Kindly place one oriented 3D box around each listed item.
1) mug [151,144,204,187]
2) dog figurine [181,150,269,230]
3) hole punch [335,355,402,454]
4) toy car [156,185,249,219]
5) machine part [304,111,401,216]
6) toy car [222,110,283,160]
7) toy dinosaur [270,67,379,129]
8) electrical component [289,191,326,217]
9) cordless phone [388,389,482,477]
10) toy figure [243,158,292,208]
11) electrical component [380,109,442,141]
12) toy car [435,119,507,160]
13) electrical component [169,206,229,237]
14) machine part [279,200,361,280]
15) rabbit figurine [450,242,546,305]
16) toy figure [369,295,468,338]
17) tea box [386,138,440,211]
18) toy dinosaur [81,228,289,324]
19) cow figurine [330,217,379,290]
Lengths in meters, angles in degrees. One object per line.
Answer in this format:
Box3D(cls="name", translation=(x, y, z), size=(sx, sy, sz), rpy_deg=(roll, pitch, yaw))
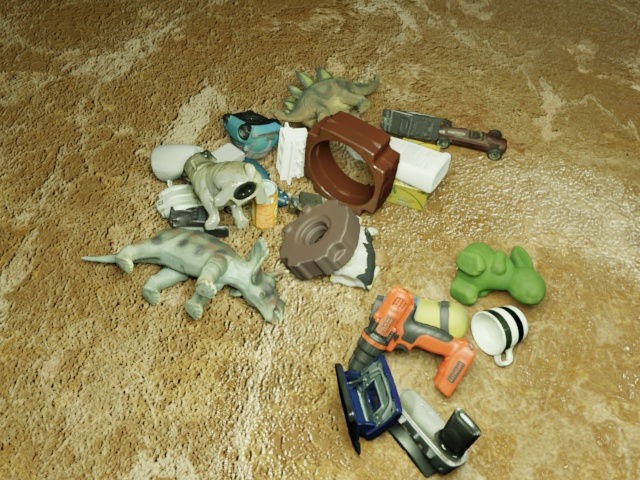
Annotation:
Box3D(cls="mug", translation=(-0.311, -0.166, 1.200), size=(0.107, 0.080, 0.109), rpy_deg=(-7, 84, 24))
Box3D(cls="dog figurine", translation=(-0.201, -0.136, 1.076), size=(0.121, 0.172, 0.191), rpy_deg=(6, 45, -52))
Box3D(cls="hole punch", translation=(0.078, 0.264, 0.895), size=(0.092, 0.115, 0.142), rpy_deg=(-13, 52, -9))
Box3D(cls="toy car", translation=(-0.256, -0.091, 1.179), size=(0.202, 0.056, 0.073), rpy_deg=(-10, 54, -15))
Box3D(cls="machine part", translation=(0.068, -0.167, 1.187), size=(0.202, 0.200, 0.087), rpy_deg=(30, 55, 17))
Box3D(cls="toy car", translation=(-0.165, -0.244, 1.280), size=(0.109, 0.102, 0.162), rpy_deg=(-21, 37, -39))
Box3D(cls="toy dinosaur", translation=(0.037, -0.367, 1.392), size=(0.471, 0.105, 0.199), rpy_deg=(-22, 60, -42))
Box3D(cls="electrical component", translation=(-0.018, -0.076, 1.199), size=(0.102, 0.045, 0.078), rpy_deg=(15, 51, -9))
Box3D(cls="cordless phone", translation=(0.180, 0.285, 0.849), size=(0.089, 0.184, 0.147), rpy_deg=(-30, 61, -22))
Box3D(cls="toy figure", translation=(-0.125, -0.124, 1.223), size=(0.064, 0.057, 0.155), rpy_deg=(-33, 67, -22))
Box3D(cls="electrical component", translation=(0.238, -0.291, 1.361), size=(0.134, 0.058, 0.115), rpy_deg=(-2, 24, -33))
Box3D(cls="toy car", translation=(0.389, -0.267, 1.404), size=(0.202, 0.053, 0.089), rpy_deg=(15, 54, 3))
Box3D(cls="electrical component", translation=(-0.251, -0.032, 1.121), size=(0.119, 0.074, 0.048), rpy_deg=(-4, 52, -5))
Box3D(cls="machine part", translation=(-0.002, -0.003, 1.087), size=(0.179, 0.056, 0.179), rpy_deg=(-23, 41, 22))
Box3D(cls="rabbit figurine", translation=(0.371, 0.080, 1.084), size=(0.170, 0.121, 0.159), rpy_deg=(24, 29, 30))
Box3D(cls="toy figure", translation=(0.188, 0.146, 1.019), size=(0.180, 0.089, 0.082), rpy_deg=(17, 44, 10))
Box3D(cls="tea box", translation=(0.222, -0.159, 1.284), size=(0.098, 0.068, 0.170), rpy_deg=(17, 51, 9))
Box3D(cls="toy dinosaur", translation=(-0.249, 0.038, 1.046), size=(0.405, 0.131, 0.192), rpy_deg=(21, 40, 16))
Box3D(cls="cow figurine", translation=(0.084, 0.023, 1.122), size=(0.098, 0.068, 0.167), rpy_deg=(18, 55, 0))
